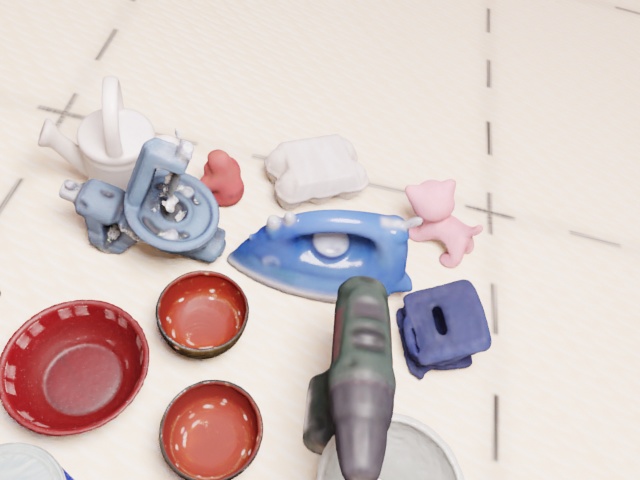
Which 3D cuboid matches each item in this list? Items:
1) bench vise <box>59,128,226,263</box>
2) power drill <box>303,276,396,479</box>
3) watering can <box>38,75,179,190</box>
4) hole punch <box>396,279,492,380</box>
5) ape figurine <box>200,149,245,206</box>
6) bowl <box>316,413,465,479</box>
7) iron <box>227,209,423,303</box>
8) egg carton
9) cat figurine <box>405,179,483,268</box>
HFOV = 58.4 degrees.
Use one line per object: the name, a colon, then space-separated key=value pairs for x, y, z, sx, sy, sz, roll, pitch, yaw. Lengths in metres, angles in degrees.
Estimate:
bench vise: x=-0.220 y=-0.047 z=0.708 sx=0.208 sy=0.220 sz=0.121 roll=-3 pitch=58 yaw=-13
power drill: x=0.033 y=0.166 z=0.625 sx=0.075 sy=0.208 sz=0.229 roll=9 pitch=56 yaw=-5
watering can: x=-0.279 y=-0.130 z=0.767 sx=0.173 sy=0.194 sz=0.100 roll=-21 pitch=63 yaw=-22
hole punch: x=0.160 y=0.115 z=0.754 sx=0.101 sy=0.091 sz=0.108 roll=-3 pitch=58 yaw=-13
ape figurine: x=-0.145 y=-0.097 z=0.833 sx=0.078 sy=0.092 sz=0.076 roll=-32 pitch=68 yaw=-27
bowl: x=0.073 y=0.284 z=0.636 sx=0.167 sy=0.075 sz=0.167 roll=5 pitch=56 yaw=-8
iron: x=0.007 y=0.003 z=0.768 sx=0.258 sy=0.141 sz=0.118 roll=4 pitch=56 yaw=-8
egg carton: x=-0.006 y=-0.105 z=0.879 sx=0.150 sy=0.069 sz=0.107 roll=-13 pitch=60 yaw=-19
cat figurine: x=0.181 y=-0.037 z=0.842 sx=0.127 sy=0.118 sz=0.067 roll=37 pitch=58 yaw=14
